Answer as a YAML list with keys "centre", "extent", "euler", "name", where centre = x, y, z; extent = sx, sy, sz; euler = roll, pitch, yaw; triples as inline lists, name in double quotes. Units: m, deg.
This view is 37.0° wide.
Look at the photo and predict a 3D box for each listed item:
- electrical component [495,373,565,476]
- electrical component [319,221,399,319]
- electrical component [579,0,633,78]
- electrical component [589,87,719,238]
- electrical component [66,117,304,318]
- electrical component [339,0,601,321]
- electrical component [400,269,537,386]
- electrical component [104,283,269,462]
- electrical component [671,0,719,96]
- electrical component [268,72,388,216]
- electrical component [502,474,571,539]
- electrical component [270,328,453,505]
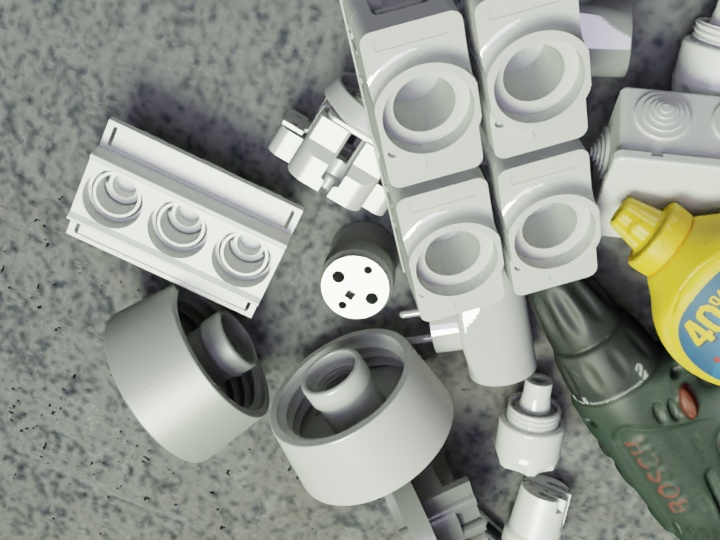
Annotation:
- centre: [0.111, 0.098, 0.695]
  extent: [0.043, 0.043, 0.062]
  euler: [7, 114, 3]
  name: "electrical component"
- centre: [0.000, 0.000, 0.656]
  extent: [0.045, 0.055, 0.045]
  euler: [2, 112, 6]
  name: "electrical component"
- centre: [0.108, -0.145, 0.585]
  extent: [0.077, 0.043, 0.079]
  euler: [2, 114, 5]
  name: "electrical component"
- centre: [0.177, -0.056, 0.594]
  extent: [0.100, 0.048, 0.099]
  euler: [6, 156, 3]
  name: "electrical component"
- centre: [-0.103, -0.035, 0.646]
  extent: [0.121, 0.063, 0.078]
  euler: [25, 114, -6]
  name: "electrical component"
- centre: [0.063, -0.065, 0.565]
  extent: [0.105, 0.060, 0.186]
  euler: [-16, 131, -1]
  name: "electrical component"
- centre: [0.065, 0.031, 0.668]
  extent: [0.079, 0.044, 0.077]
  euler: [-8, 113, 10]
  name: "electrical component"
- centre: [-0.099, 0.057, 0.666]
  extent: [0.060, 0.108, 0.108]
  euler: [-32, 107, 12]
  name: "electrical component"
- centre: [0.197, -0.122, 0.587]
  extent: [0.043, 0.043, 0.062]
  euler: [10, 114, 1]
  name: "electrical component"
- centre: [-0.004, -0.076, 0.620]
  extent: [0.078, 0.058, 0.057]
  euler: [30, 116, -9]
  name: "electrical component"
- centre: [0.121, 0.167, 0.728]
  extent: [0.040, 0.040, 0.046]
  euler: [12, 110, 0]
  name: "electrical component"
- centre: [-0.004, 0.082, 0.659]
  extent: [0.108, 0.108, 0.060]
  euler: [-23, 120, 15]
  name: "electrical component"
